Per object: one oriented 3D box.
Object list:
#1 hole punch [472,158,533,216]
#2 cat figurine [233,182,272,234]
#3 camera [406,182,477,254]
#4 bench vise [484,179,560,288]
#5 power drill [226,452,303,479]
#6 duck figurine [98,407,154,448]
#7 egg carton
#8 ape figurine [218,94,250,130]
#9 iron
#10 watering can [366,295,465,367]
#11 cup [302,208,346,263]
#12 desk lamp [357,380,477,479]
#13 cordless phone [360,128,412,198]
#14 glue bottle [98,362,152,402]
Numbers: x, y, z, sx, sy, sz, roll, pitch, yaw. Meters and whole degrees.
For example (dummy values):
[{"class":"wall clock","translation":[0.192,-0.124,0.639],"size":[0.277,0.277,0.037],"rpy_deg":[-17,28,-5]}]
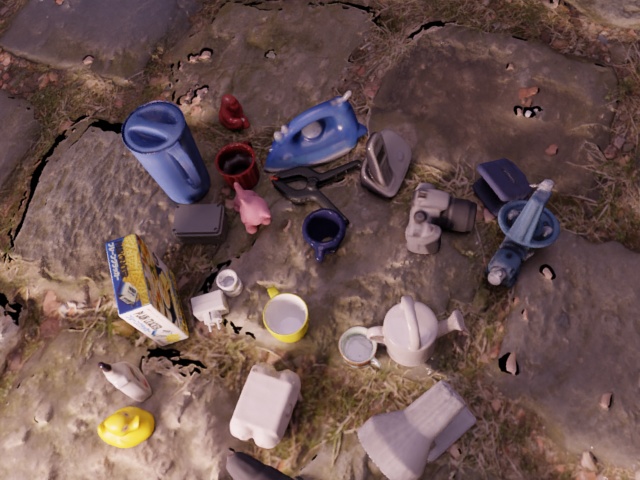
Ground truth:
[{"class":"hole punch","translation":[0.394,-0.126,1.231],"size":[0.101,0.091,0.108],"rpy_deg":[-29,65,-7]},{"class":"cat figurine","translation":[-0.153,-0.075,1.259],"size":[0.067,0.118,0.127],"rpy_deg":[-32,65,-8]},{"class":"camera","translation":[0.257,-0.048,1.206],"size":[0.136,0.101,0.143],"rpy_deg":[9,66,11]},{"class":"bench vise","translation":[0.400,-0.008,1.103],"size":[0.121,0.220,0.207],"rpy_deg":[13,67,13]},{"class":"power drill","translation":[-0.044,0.440,0.951],"size":[0.229,0.209,0.076],"rpy_deg":[30,72,19]},{"class":"duck figurine","translation":[-0.382,0.356,1.101],"size":[0.104,0.086,0.077],"rpy_deg":[-9,64,3]},{"class":"egg carton","translation":[-0.102,0.315,1.095],"size":[0.107,0.069,0.150],"rpy_deg":[14,67,13]},{"class":"ape figurine","translation":[-0.215,-0.318,1.396],"size":[0.076,0.092,0.078],"rpy_deg":[6,66,10]},{"class":"iron","translation":[-0.025,-0.250,1.313],"size":[0.258,0.141,0.118],"rpy_deg":[-27,64,-6]},{"class":"watering can","translation":[0.176,0.161,1.065],"size":[0.173,0.194,0.100],"rpy_deg":[-27,64,-6]},{"class":"cup","translation":[0.011,0.004,1.214],"size":[0.091,0.095,0.118],"rpy_deg":[4,65,9]},{"class":"desk lamp","translation":[0.171,0.320,0.979],"size":[0.203,0.214,0.117],"rpy_deg":[-38,66,-11]},{"class":"cordless phone","translation":[0.141,-0.193,1.241],"size":[0.094,0.185,0.148],"rpy_deg":[17,68,15]},{"class":"glue bottle","translation":[-0.380,0.261,1.097],"size":[0.037,0.173,0.078],"rpy_deg":[-39,66,-11]}]
